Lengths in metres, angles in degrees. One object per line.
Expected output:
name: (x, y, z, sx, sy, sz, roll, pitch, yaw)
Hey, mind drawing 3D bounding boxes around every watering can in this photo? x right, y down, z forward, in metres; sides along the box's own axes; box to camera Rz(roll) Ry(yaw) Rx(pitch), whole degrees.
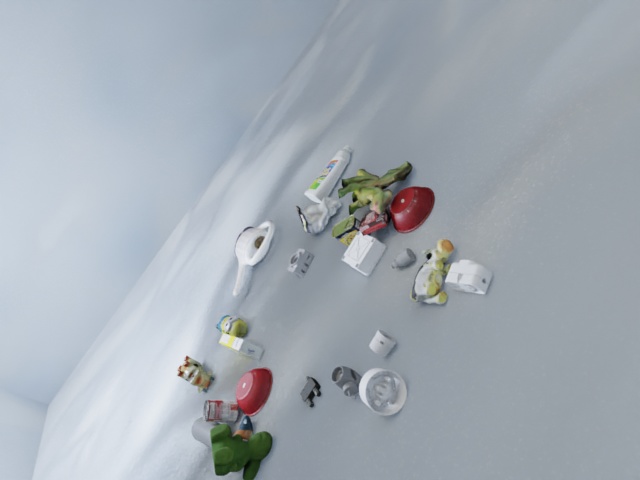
watering can: (-0.305, 0.063, 2.188, 0.350, 0.103, 0.225, -61, 27, -9)

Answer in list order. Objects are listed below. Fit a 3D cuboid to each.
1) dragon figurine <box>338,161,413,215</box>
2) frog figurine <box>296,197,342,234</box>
dragon figurine: (0.196, -0.191, 1.699, 0.241, 0.120, 0.419, -18, 26, 24)
frog figurine: (0.006, -0.096, 1.912, 0.160, 0.121, 0.139, -19, 19, -7)
